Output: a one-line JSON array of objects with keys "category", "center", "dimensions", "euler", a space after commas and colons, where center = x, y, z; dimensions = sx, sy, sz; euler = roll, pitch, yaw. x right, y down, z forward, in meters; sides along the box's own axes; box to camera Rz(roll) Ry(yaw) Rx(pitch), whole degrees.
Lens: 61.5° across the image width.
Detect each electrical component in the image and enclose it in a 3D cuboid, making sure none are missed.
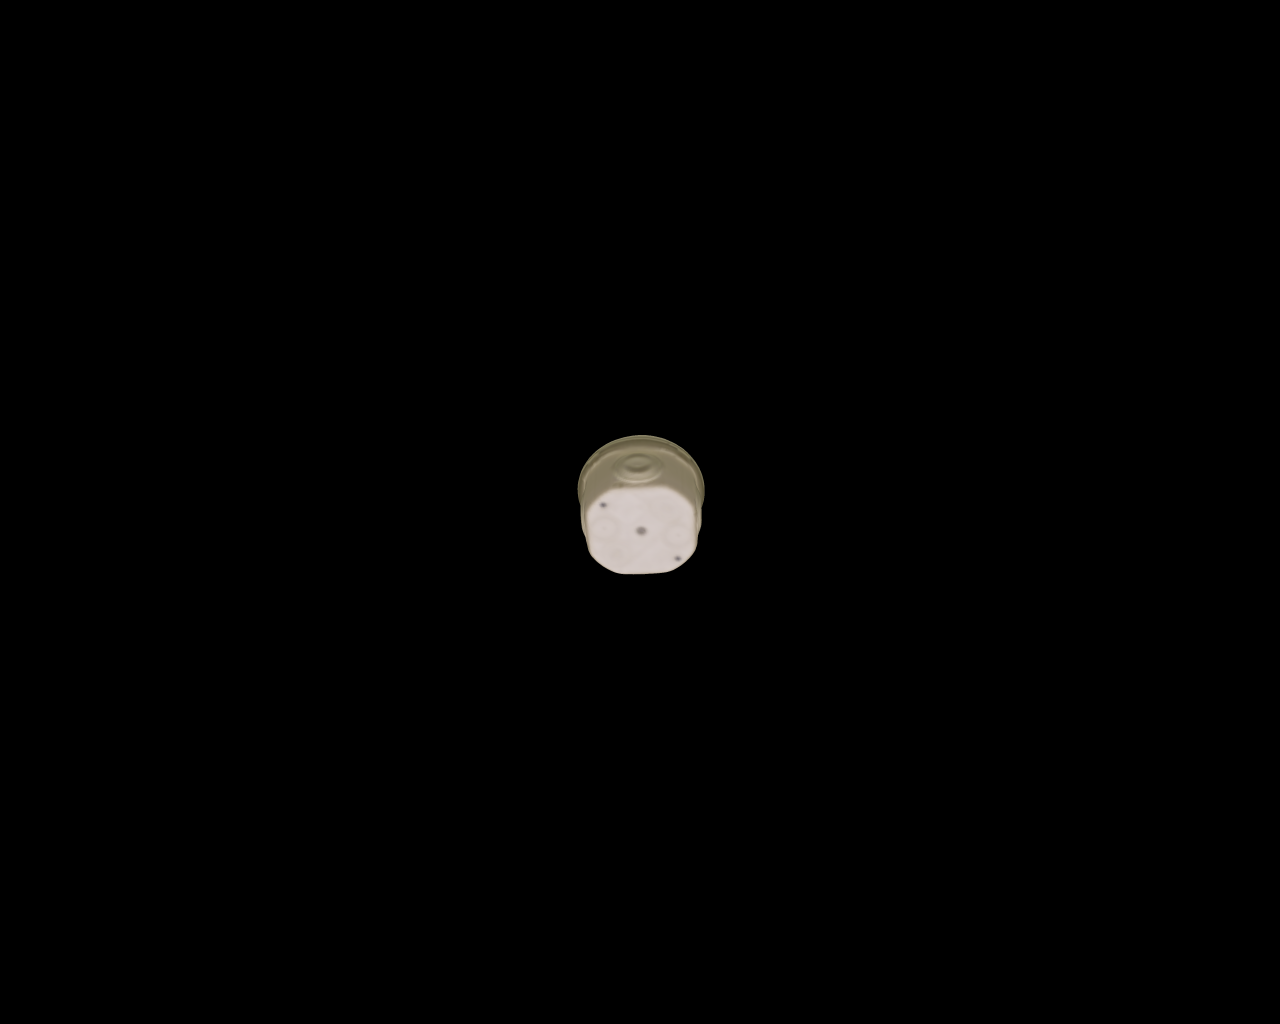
[{"category": "electrical component", "center": [0.001, -0.003, 0.650], "dimensions": [0.080, 0.080, 0.051], "euler": [0, 35, 0]}]
